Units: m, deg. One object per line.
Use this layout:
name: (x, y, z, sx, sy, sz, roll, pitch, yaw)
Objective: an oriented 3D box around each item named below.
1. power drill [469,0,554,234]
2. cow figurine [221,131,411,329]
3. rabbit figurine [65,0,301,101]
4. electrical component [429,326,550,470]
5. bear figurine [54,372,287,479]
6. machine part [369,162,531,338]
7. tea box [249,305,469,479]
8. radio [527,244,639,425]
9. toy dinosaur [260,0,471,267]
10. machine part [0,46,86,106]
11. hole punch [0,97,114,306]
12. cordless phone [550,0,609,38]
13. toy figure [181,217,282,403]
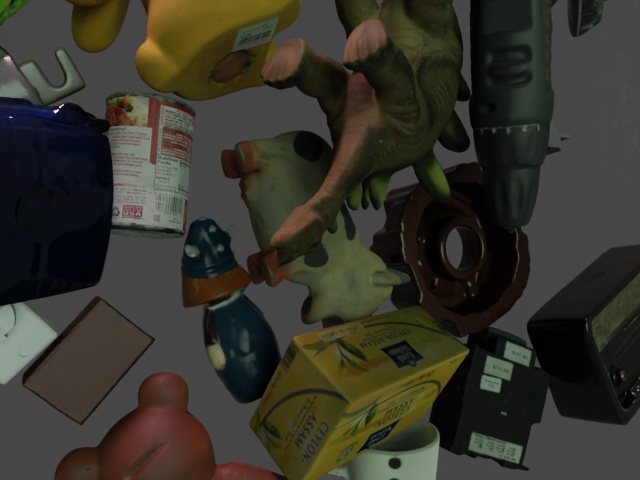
power drill: (0.177, -0.143, 0.501, 0.207, 0.086, 0.231, -38, 125, -56)
cow figurine: (-0.001, -0.001, 0.477, 0.127, 0.085, 0.194, -17, 93, -20)
rabbit figurine: (-0.122, -0.199, 0.429, 0.162, 0.122, 0.173, -27, 84, -16)
electrical component: (0.176, 0.160, 0.563, 0.115, 0.058, 0.134, 25, 76, -24)
bear figurine: (-0.091, 0.202, 0.414, 0.196, 0.132, 0.120, 41, 68, 1)
machine part: (0.138, 0.009, 0.557, 0.179, 0.056, 0.179, 2, 86, -27)
tea box: (0.037, 0.119, 0.440, 0.169, 0.068, 0.098, -7, 130, -47)
radio: (0.342, 0.101, 0.620, 0.229, 0.073, 0.131, -26, 98, -34)
toy dinosaur: (0.073, -0.155, 0.456, 0.471, 0.105, 0.198, -63, 145, -31)
machine part: (-0.269, -0.058, 0.350, 0.243, 0.079, 0.079, -37, 102, -25)
hole punch: (-0.191, -0.023, 0.336, 0.092, 0.115, 0.142, 43, 27, 24)
cordless phone: (0.278, -0.273, 0.636, 0.184, 0.146, 0.089, -48, 67, 9)
toy figure: (-0.079, 0.057, 0.445, 0.058, 0.064, 0.154, -22, 92, 10)
